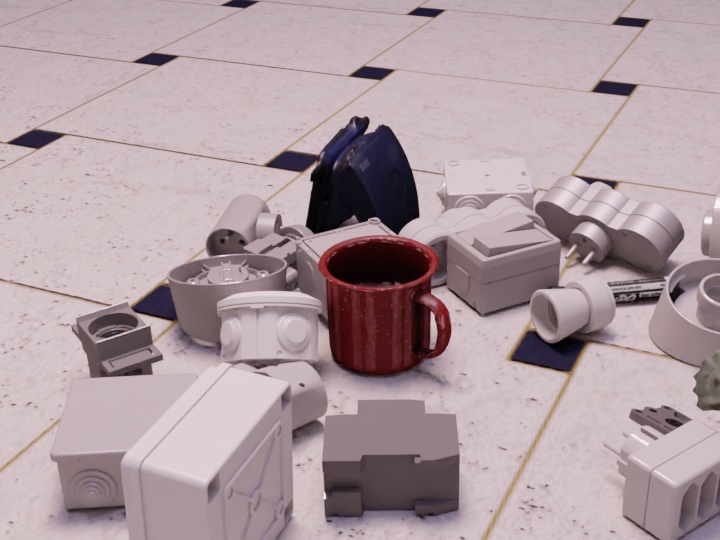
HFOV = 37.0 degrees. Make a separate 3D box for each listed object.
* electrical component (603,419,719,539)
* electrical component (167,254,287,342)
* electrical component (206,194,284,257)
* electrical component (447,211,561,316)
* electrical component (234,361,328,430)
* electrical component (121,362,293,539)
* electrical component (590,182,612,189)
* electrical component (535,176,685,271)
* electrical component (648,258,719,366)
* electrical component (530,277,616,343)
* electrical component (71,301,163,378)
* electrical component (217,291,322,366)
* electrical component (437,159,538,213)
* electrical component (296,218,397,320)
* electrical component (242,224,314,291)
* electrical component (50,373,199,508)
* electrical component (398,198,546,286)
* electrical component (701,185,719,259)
[{"bbox_3d":[0.192,0.125,0.692,0.066,0.047,0.077,-20,33,-31],"label":"electrical component"},{"bbox_3d":[-0.109,0.016,0.897,0.099,0.064,0.099,-1,28,1],"label":"electrical component"},{"bbox_3d":[-0.097,-0.036,1.017,0.079,0.043,0.077,3,28,9],"label":"electrical component"},{"bbox_3d":[0.130,-0.010,0.936,0.096,0.061,0.062,-14,30,-22],"label":"electrical component"},{"bbox_3d":[-0.077,0.092,0.775,0.077,0.043,0.079,-21,33,-32],"label":"electrical component"},{"bbox_3d":[-0.086,0.130,0.636,0.056,0.108,0.108,12,31,19],"label":"electrical component"},{"bbox_3d":[0.243,-0.059,1.046,0.040,0.040,0.046,-23,39,-34],"label":"electrical component"},{"bbox_3d":[0.217,-0.032,0.986,0.138,0.052,0.073,25,63,39],"label":"electrical component"},{"bbox_3d":[0.285,0.038,0.859,0.099,0.064,0.099,0,42,0],"label":"electrical component"},{"bbox_3d":[0.173,0.032,0.872,0.055,0.045,0.045,-14,30,-22],"label":"electrical component"},{"bbox_3d":[-0.182,0.065,0.810,0.042,0.063,0.081,-19,32,-27],"label":"electrical component"},{"bbox_3d":[-0.069,0.045,0.818,0.080,0.051,0.080,-1,-9,0],"label":"electrical component"},{"bbox_3d":[0.126,-0.073,1.069,0.100,0.048,0.099,-2,29,2],"label":"electrical component"},{"bbox_3d":[0.000,0.000,0.924,0.096,0.061,0.062,-15,31,-23],"label":"electrical component"},{"bbox_3d":[-0.068,-0.011,0.966,0.066,0.048,0.055,23,44,39],"label":"electrical component"},{"bbox_3d":[-0.154,0.115,0.729,0.100,0.048,0.099,-3,28,-2],"label":"electrical component"},{"bbox_3d":[0.094,-0.033,0.991,0.138,0.052,0.074,-14,30,-22],"label":"electrical component"},{"bbox_3d":[0.326,-0.030,0.918,0.060,0.108,0.108,6,28,27],"label":"electrical component"}]
